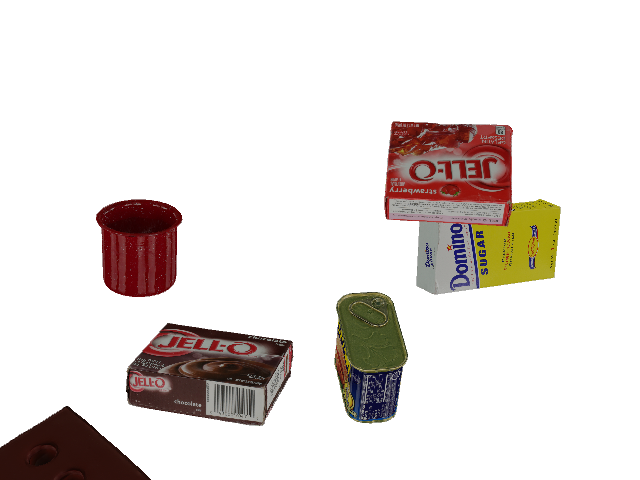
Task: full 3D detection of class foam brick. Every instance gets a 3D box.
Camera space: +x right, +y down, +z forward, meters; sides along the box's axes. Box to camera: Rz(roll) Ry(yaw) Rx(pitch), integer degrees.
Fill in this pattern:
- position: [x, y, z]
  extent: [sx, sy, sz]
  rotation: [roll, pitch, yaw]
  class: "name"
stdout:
- position: [-0.109, 0.125, 0.482]
  extent: [0.052, 0.051, 0.078]
  rotation: [-32, 45, -33]
  class: "foam brick"

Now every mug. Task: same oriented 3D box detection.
- position: [-0.208, 0.005, 1.189]
  extent: [0.093, 0.081, 0.117]
  rotation: [-19, 34, -39]
  class: "mug"

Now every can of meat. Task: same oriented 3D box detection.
- position: [0.046, 0.116, 1.044]
  extent: [0.057, 0.084, 0.102]
  rotation: [-4, 42, -8]
  class: "can of meat"

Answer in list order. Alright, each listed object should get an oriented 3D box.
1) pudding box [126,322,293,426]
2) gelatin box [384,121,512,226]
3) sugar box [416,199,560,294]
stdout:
- position: [-0.086, 0.105, 0.852]
  extent: [0.113, 0.039, 0.090]
  rotation: [9, 21, 10]
  class: "pudding box"
- position: [0.092, -0.049, 0.765]
  extent: [0.089, 0.073, 0.030]
  rotation: [3, -36, 7]
  class: "gelatin box"
- position: [0.199, 0.007, 1.258]
  extent: [0.175, 0.093, 0.048]
  rotation: [-8, 18, -28]
  class: "sugar box"
